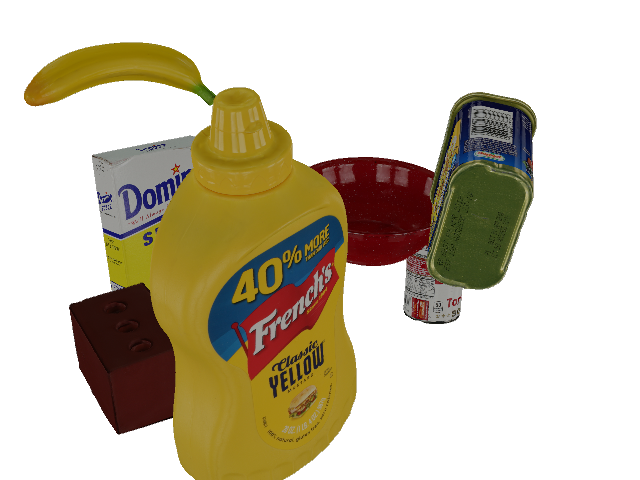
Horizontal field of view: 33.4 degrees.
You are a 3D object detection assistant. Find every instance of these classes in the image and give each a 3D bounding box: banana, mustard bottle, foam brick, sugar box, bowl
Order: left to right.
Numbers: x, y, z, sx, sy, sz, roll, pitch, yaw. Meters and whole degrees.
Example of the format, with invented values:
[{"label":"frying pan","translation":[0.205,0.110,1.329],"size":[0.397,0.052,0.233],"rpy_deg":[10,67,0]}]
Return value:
[{"label":"banana","translation":[-0.197,-0.164,1.042],"size":[0.197,0.070,0.037],"rpy_deg":[-6,-39,-31]},{"label":"foam brick","translation":[-0.118,0.073,0.666],"size":[0.052,0.051,0.078],"rpy_deg":[-17,36,-25]},{"label":"sugar box","translation":[-0.128,0.008,0.883],"size":[0.093,0.176,0.048],"rpy_deg":[-16,21,-31]},{"label":"mustard bottle","translation":[-0.028,0.021,0.470],"size":[0.096,0.192,0.058],"rpy_deg":[-31,44,-32]},{"label":"bowl","translation":[0.046,-0.022,1.007],"size":[0.162,0.055,0.162],"rpy_deg":[2,29,-1]}]

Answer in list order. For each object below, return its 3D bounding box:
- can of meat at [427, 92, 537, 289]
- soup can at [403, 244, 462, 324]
[{"label":"can of meat","translation":[0.104,-0.030,0.692],"size":[0.057,0.102,0.084],"rpy_deg":[12,38,2]},{"label":"soup can","translation":[0.131,0.037,1.227],"size":[0.068,0.102,0.068],"rpy_deg":[2,20,-1]}]
